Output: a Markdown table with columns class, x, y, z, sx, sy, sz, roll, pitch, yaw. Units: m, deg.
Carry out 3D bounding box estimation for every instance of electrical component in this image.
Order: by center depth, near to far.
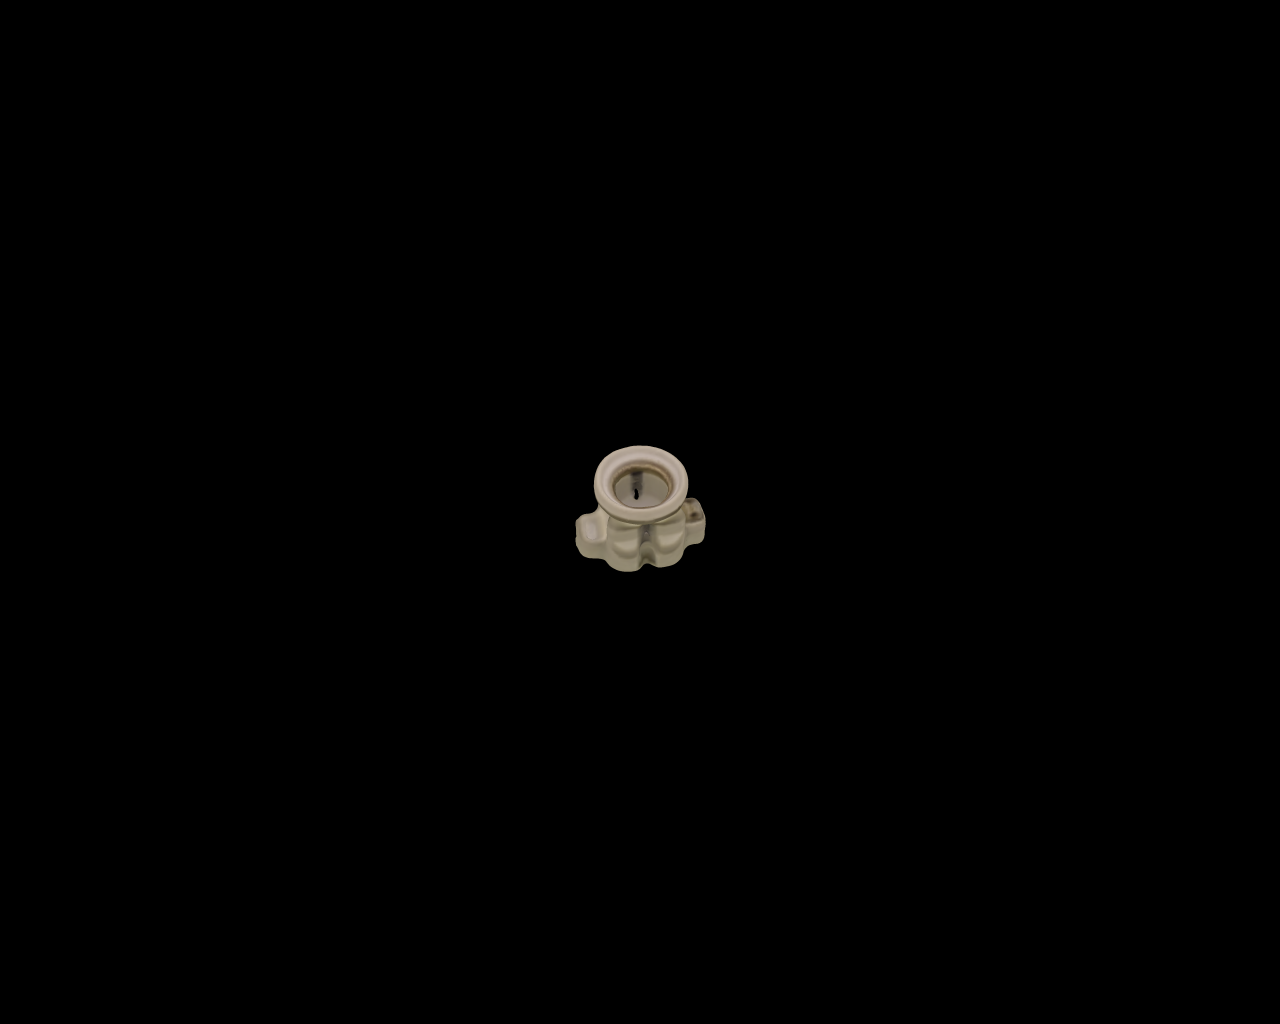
| class | x | y | z | sx | sy | sz | roll | pitch | yaw |
| --- | --- | --- | --- | --- | --- | --- | --- | --- | --- |
| electrical component | 0.001 | -0.003 | 0.650 | 0.078 | 0.058 | 0.056 | -7 | -40 | -6 |
